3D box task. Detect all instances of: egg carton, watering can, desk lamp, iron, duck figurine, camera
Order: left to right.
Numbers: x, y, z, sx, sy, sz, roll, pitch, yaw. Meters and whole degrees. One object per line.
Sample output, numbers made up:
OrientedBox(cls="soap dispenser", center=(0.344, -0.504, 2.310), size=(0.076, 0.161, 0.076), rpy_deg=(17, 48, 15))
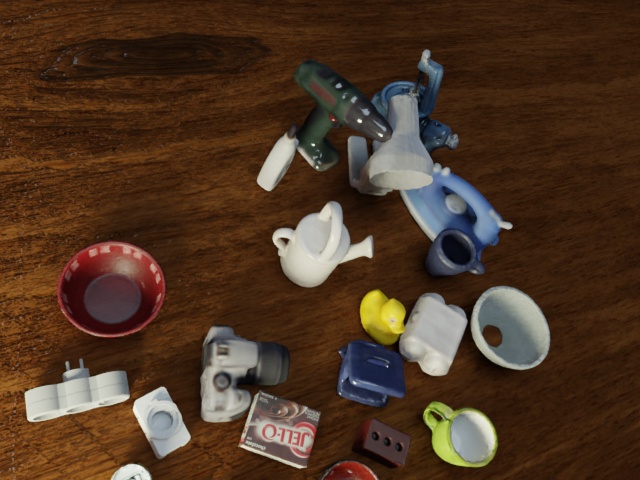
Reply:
OrientedBox(cls="camera", center=(-0.117, 0.209, 0.910), size=(0.137, 0.100, 0.143), rpy_deg=(6, 63, -18))
OrientedBox(cls="watering can", center=(0.009, 0.002, 1.008), size=(0.173, 0.194, 0.101), rpy_deg=(-10, 68, -25))
OrientedBox(cls="duck figurine", center=(0.123, 0.134, 1.048), size=(0.078, 0.086, 0.104), rpy_deg=(-14, 70, -26))
OrientedBox(cls="desk lamp", center=(0.135, -0.170, 1.131), size=(0.118, 0.213, 0.203), rpy_deg=(6, 63, -18))
OrientedBox(cls="egg carton", center=(0.210, 0.174, 1.071), size=(0.107, 0.069, 0.150), rpy_deg=(32, 58, -3))
OrientedBox(cls="iron", center=(0.273, -0.079, 1.180), size=(0.258, 0.141, 0.119), rpy_deg=(46, 58, 6))

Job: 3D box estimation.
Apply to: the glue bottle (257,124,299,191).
OrientedBox(cls="glue bottle", center=(-0.069, -0.163, 1.074), size=(0.037, 0.173, 0.078), rpy_deg=(36, 58, 0))

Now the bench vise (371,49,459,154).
OrientedBox(cls="bench vise", center=(0.228, -0.293, 1.225), size=(0.207, 0.219, 0.121), rpy_deg=(28, 58, -6))

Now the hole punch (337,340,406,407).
OrientedBox(cls="hole punch", center=(0.090, 0.224, 0.987), size=(0.109, 0.091, 0.101), rpy_deg=(17, 60, -12))

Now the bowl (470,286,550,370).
OrientedBox(cls="bowl", center=(0.359, 0.179, 1.122), size=(0.168, 0.074, 0.167), rpy_deg=(9, 62, -17))

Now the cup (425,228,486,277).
OrientedBox(cls="cup", center=(0.262, 0.042, 1.142), size=(0.118, 0.095, 0.092), rpy_deg=(34, 58, -2))

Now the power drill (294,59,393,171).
OrientedBox(cls="power drill", center=(0.027, -0.231, 1.124), size=(0.076, 0.208, 0.229), rpy_deg=(-37, 81, -31))
